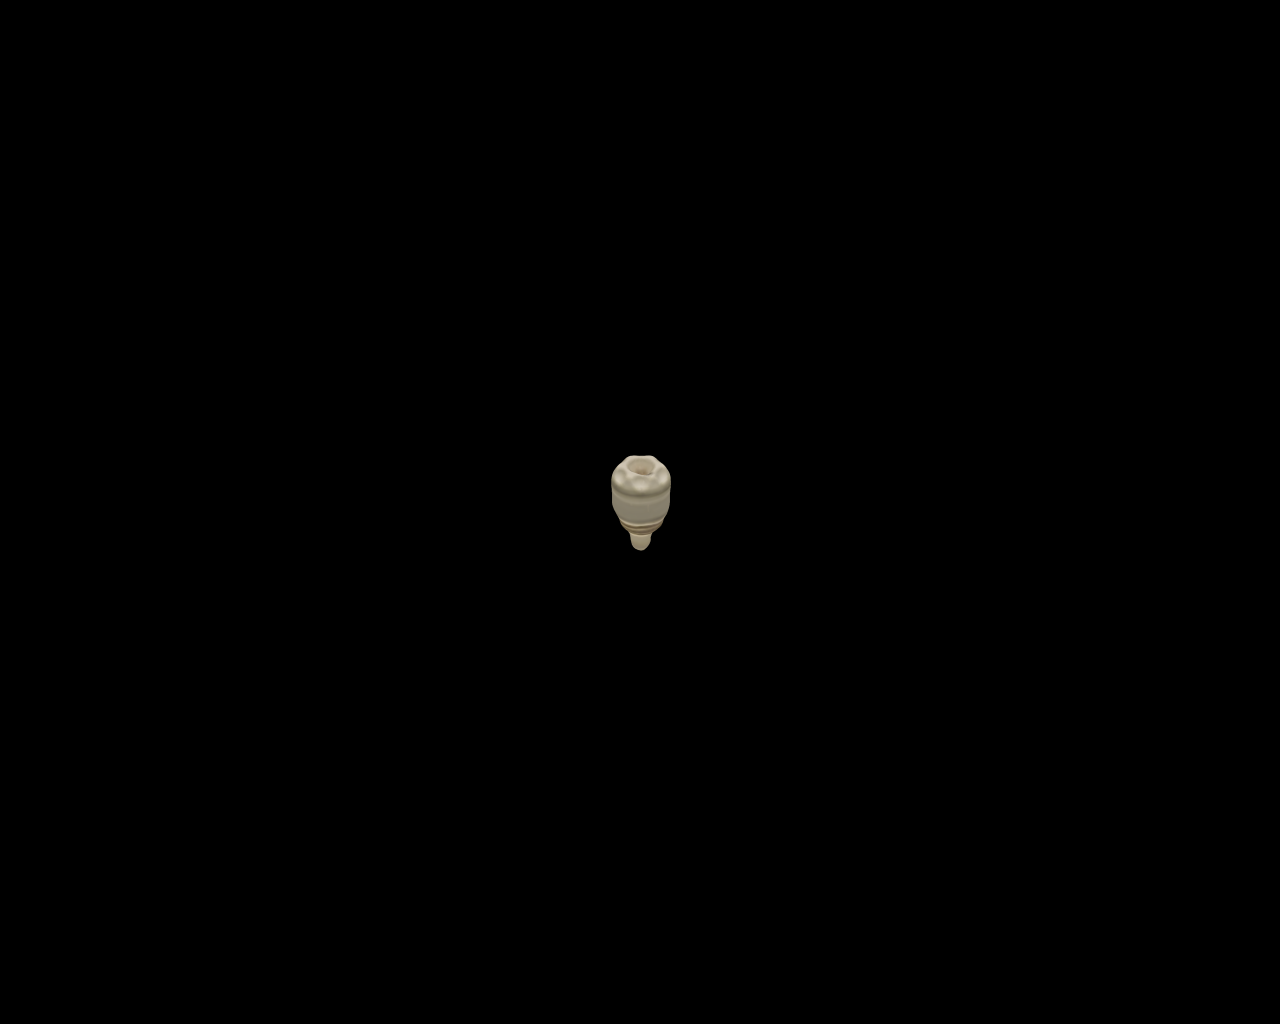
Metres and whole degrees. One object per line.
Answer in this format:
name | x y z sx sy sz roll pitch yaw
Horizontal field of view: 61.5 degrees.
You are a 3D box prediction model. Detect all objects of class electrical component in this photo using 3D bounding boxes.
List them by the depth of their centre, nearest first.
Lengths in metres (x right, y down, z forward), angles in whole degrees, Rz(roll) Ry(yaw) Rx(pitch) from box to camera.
electrical component | 0.001 -0.003 0.650 0.035 0.061 0.035 0 33 0
